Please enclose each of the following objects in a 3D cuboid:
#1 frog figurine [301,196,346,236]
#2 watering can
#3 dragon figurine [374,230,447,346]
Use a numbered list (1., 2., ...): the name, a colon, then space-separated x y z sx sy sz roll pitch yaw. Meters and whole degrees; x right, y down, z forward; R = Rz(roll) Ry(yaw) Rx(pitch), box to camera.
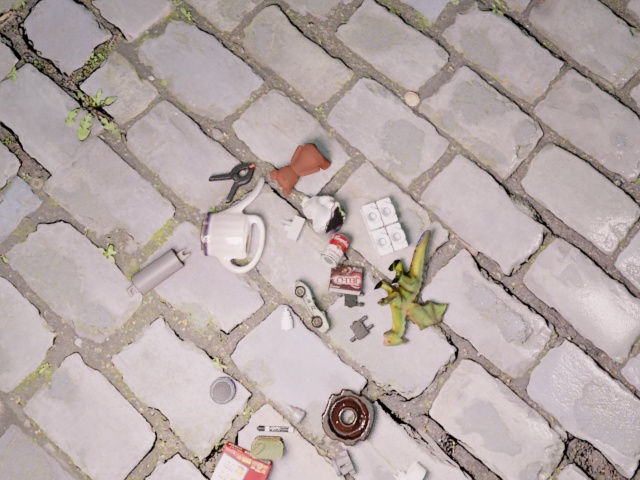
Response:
1. frog figurine: 0.006 -0.092 1.822 0.160 0.123 0.136 21 105 42
2. watering can: -0.299 -0.057 1.792 0.224 0.103 0.351 4 78 0
3. dragon figurine: 0.333 0.189 1.774 0.241 0.122 0.413 42 82 -11
